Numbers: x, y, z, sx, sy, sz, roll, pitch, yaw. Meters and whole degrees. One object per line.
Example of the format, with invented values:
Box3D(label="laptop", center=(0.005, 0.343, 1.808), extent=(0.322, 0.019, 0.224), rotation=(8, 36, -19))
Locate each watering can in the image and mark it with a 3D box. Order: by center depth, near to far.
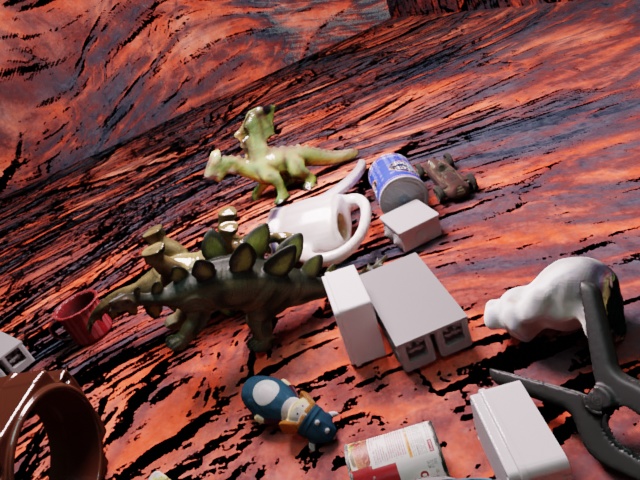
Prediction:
Box3D(label="watering can", center=(0.003, -0.055, 1.095), extent=(0.223, 0.102, 0.356), rotation=(-12, 34, 17))

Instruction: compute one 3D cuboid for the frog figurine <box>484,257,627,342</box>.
Box3D(label="frog figurine", center=(0.300, 0.077, 0.676), extent=(0.159, 0.121, 0.139), rotation=(5, 18, 45))

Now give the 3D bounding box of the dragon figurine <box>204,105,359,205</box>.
Box3D(label="dragon figurine", center=(-0.111, -0.240, 1.365), extent=(0.412, 0.239, 0.123), rotation=(-29, 24, -12))
